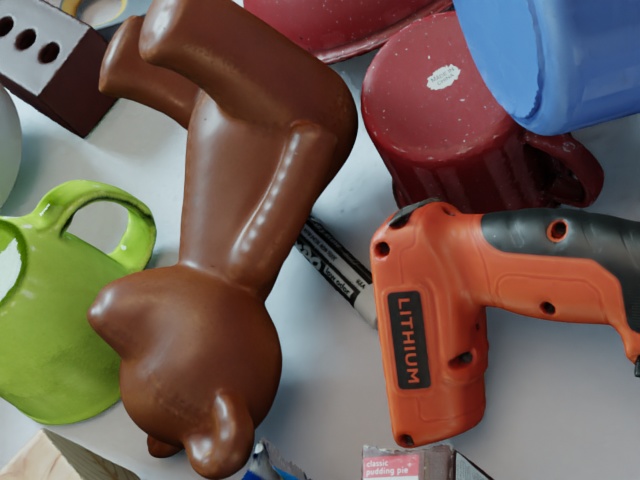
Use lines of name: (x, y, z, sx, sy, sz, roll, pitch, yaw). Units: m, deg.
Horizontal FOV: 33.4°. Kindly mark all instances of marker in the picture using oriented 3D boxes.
marker: (-0.004, 0.001, 0.542, 0.020, 0.020, 0.121, -44, 58, -3)

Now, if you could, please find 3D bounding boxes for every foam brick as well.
foam brick: (-0.162, -0.106, 0.637, 0.078, 0.051, 0.053, 30, 79, 30)

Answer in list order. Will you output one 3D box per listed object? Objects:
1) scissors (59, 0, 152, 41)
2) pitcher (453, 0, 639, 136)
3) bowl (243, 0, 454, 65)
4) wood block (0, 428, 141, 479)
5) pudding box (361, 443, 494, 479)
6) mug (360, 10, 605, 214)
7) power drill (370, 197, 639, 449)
scissors: (-0.088, -0.130, 0.641, 0.096, 0.016, 0.202, -44, 58, -1)
pitcher: (0.178, -0.117, 0.410, 0.242, 0.145, 0.149, -19, 85, -5)
bowl: (0.018, -0.158, 0.553, 0.162, 0.055, 0.162, -21, 35, 16)
wood block: (-0.148, 0.196, 0.464, 0.206, 0.090, 0.091, -47, 59, -5)
pudding box: (0.050, 0.134, 0.401, 0.039, 0.113, 0.090, -8, 62, 21)
mug: (0.077, -0.048, 0.496, 0.117, 0.081, 0.093, 30, 79, 31)
power drill: (0.119, 0.047, 0.423, 0.188, 0.057, 0.184, -4, 97, 28)
